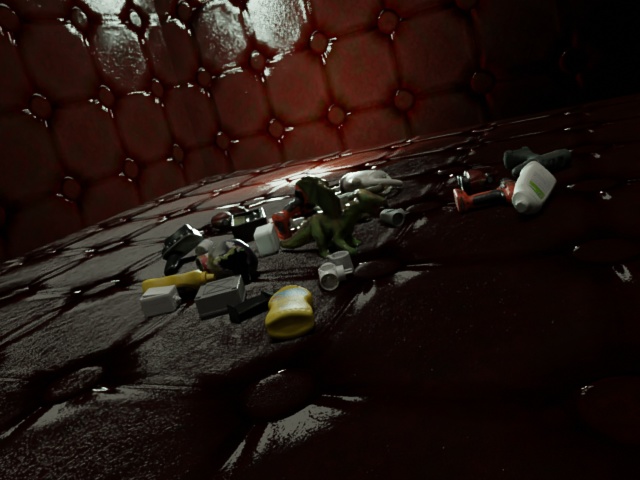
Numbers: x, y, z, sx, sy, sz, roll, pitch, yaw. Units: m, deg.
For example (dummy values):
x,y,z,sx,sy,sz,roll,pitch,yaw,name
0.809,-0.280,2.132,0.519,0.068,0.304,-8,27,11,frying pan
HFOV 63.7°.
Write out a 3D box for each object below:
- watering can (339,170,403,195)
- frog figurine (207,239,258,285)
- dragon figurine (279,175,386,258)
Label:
x,y,z,sx,sy,sz,roll,pitch,yaw,name
0.165,-0.215,1.961,0.224,0.104,0.348,1,2,42,watering can
-0.250,0.059,1.448,0.137,0.123,0.159,15,-5,-20,frog figurine
0.004,-0.073,1.450,0.409,0.239,0.124,-1,24,36,dragon figurine
